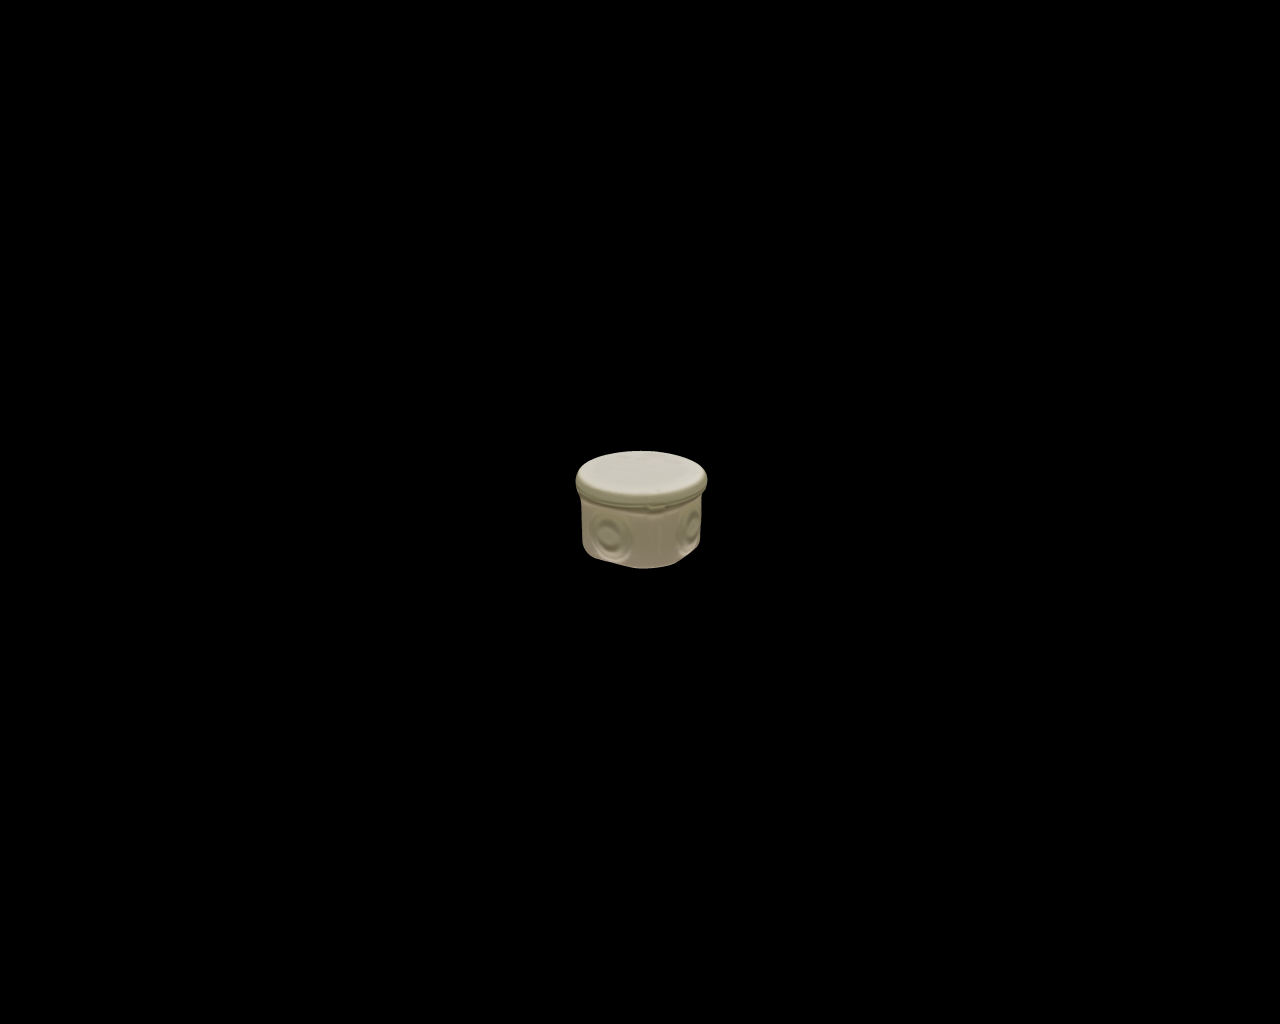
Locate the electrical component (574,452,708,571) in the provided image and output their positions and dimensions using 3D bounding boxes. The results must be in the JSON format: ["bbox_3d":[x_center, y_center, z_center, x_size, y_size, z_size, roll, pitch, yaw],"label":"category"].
[{"bbox_3d":[0.001,-0.003,0.650,0.080,0.050,0.080,0,22,0],"label":"electrical component"}]
